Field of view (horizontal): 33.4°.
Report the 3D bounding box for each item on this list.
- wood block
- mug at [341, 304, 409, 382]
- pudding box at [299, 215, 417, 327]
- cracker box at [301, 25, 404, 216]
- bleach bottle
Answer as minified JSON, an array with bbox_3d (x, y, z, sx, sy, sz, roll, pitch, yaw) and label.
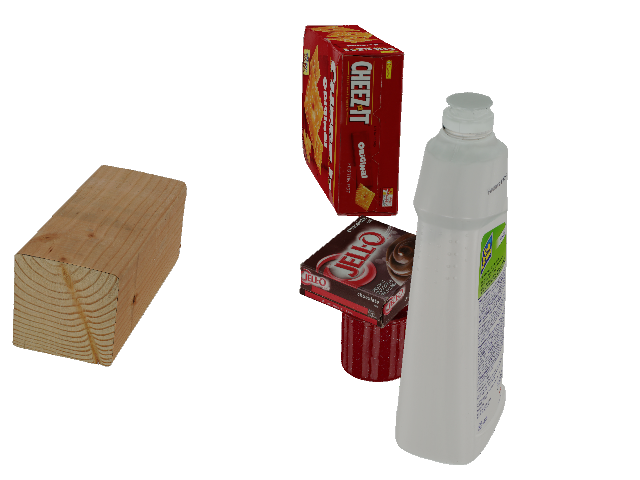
[{"bbox_3d":[-0.194,0.015,0.967,0.090,0.091,0.206,12,26,4],"label":"wood block"},{"bbox_3d":[0.077,0.110,1.236,0.117,0.081,0.093,-2,22,-8],"label":"mug"},{"bbox_3d":[0.047,0.026,0.984,0.090,0.039,0.113,22,35,25],"label":"pudding box"},{"bbox_3d":[0.029,-0.133,1.128,0.072,0.164,0.214,-2,19,-9],"label":"cracker box"},{"bbox_3d":[0.093,0.022,0.708,0.068,0.251,0.102,11,30,20],"label":"bleach bottle"}]
